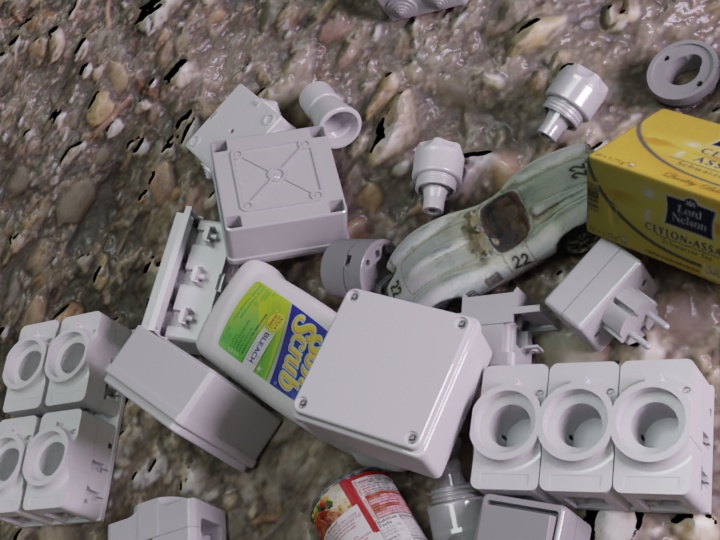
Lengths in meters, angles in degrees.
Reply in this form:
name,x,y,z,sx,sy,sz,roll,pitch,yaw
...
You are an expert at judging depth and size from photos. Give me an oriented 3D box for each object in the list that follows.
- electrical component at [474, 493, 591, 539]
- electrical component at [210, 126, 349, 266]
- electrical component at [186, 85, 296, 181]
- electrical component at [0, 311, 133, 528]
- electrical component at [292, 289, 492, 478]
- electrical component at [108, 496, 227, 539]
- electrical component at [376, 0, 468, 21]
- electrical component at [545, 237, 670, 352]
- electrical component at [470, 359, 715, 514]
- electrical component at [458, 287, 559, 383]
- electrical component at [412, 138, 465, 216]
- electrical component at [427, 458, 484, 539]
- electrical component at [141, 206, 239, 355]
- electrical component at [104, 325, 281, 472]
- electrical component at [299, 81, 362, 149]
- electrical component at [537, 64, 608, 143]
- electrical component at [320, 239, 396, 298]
name,x,y,z,sx,sy,sz,roll,pitch,yaw
electrical component,0.107,0.203,0.713,0.062,0.061,0.096,2,66,34
electrical component,-0.072,-0.067,0.956,0.109,0.056,0.108,-9,54,-8
electrical component,-0.112,-0.123,1.048,0.099,0.048,0.100,-48,48,0
electrical component,-0.283,0.138,1.003,0.105,0.060,0.186,-11,59,28
electrical component,0.024,0.079,0.773,0.109,0.056,0.108,13,66,29
electrical component,-0.158,0.222,0.881,0.089,0.050,0.055,-22,55,21
electrical component,0.061,-0.292,1.030,0.100,0.048,0.099,-6,61,30
electrical component,0.186,0.028,0.770,0.065,0.047,0.077,-48,49,1
electrical component,0.157,0.112,0.732,0.150,0.062,0.089,-5,62,31
electrical component,0.105,0.052,0.813,0.081,0.042,0.063,-8,62,30
electrical component,0.065,-0.077,0.910,0.043,0.043,0.062,-6,63,30
electrical component,0.069,0.166,0.764,0.043,0.043,0.062,-19,72,23
electrical component,-0.149,0.015,0.982,0.063,0.078,0.121,8,68,12
electrical component,-0.139,0.107,0.896,0.109,0.109,0.056,26,77,40
electrical component,-0.031,-0.149,1.016,0.044,0.044,0.065,-41,45,7
electrical component,0.169,-0.133,0.875,0.043,0.043,0.062,33,86,40
electrical component,0.000,0.000,0.903,0.047,0.055,0.055,6,68,39
